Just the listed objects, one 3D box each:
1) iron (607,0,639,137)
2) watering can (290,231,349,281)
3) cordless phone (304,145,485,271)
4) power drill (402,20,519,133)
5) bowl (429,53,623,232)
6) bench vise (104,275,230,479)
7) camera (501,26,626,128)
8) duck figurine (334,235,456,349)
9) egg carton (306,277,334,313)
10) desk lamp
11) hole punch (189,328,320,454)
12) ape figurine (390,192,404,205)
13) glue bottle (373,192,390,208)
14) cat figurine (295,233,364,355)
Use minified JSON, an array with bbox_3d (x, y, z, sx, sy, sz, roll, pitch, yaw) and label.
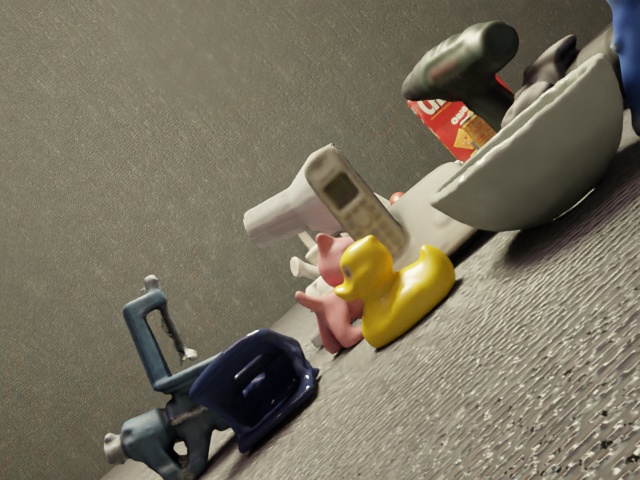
[{"bbox_3d":[0.289,-0.211,0.410,0.258,0.141,0.119,-42,-1,6],"label":"iron"},{"bbox_3d":[0.014,0.019,1.154,0.101,0.194,0.173,-42,-1,34],"label":"watering can"},{"bbox_3d":[0.078,-0.047,0.611,0.147,0.185,0.094,-42,-1,16],"label":"cordless phone"},{"bbox_3d":[0.212,-0.177,0.757,0.076,0.208,0.229,-41,-1,-16],"label":"power drill"},{"bbox_3d":[0.170,-0.059,0.444,0.167,0.074,0.167,-42,-1,0],"label":"bowl"},{"bbox_3d":[-0.179,0.162,0.678,0.208,0.219,0.121,-41,-1,-33],"label":"bench vise"},{"bbox_3d":[0.280,-0.170,0.617,0.143,0.100,0.136,-41,-1,-26],"label":"camera"},{"bbox_3d":[0.060,0.034,0.511,0.104,0.086,0.078,-42,-1,16],"label":"duck figurine"},{"bbox_3d":[0.042,0.075,1.035,0.150,0.069,0.107,-41,-1,-36],"label":"egg carton"},{"bbox_3d":[0.007,0.003,0.802,0.203,0.213,0.118,-42,-1,15],"label":"desk lamp"},{"bbox_3d":[-0.065,0.144,0.581,0.108,0.091,0.101,-42,-1,2],"label":"hole punch"},{"bbox_3d":[0.155,-0.042,0.990,0.078,0.092,0.076,-42,-1,13],"label":"ape figurine"},{"bbox_3d":[0.119,-0.060,1.156,0.078,0.173,0.037,-41,-1,-32],"label":"glue bottle"},{"bbox_3d":[0.023,0.049,0.664,0.128,0.117,0.067,-41,-1,-37],"label":"cat figurine"}]
